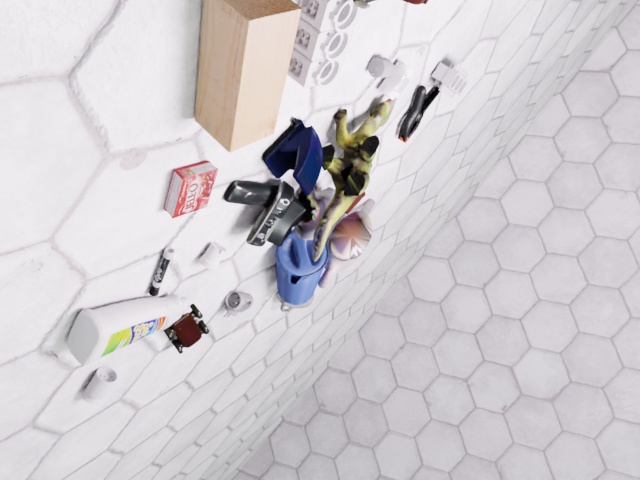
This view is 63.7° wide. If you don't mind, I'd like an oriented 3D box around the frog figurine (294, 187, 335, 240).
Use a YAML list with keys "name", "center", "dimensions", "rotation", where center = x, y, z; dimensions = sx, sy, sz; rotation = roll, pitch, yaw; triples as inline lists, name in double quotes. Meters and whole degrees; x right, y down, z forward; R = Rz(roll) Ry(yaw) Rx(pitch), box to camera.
- name: "frog figurine"
  center: [0.004, -0.063, 1.245]
  dimensions: [0.159, 0.123, 0.137]
  rotation: [11, 100, -54]

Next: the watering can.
- name: "watering can"
  center: [0.090, -0.019, 1.475]
  dimensions: [0.353, 0.104, 0.220]
  rotation: [-59, 178, -23]

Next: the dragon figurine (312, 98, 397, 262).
- name: "dragon figurine"
  center: [0.080, -0.144, 1.164]
  dimensions: [0.410, 0.123, 0.241]
  rotation: [-69, 162, 0]
